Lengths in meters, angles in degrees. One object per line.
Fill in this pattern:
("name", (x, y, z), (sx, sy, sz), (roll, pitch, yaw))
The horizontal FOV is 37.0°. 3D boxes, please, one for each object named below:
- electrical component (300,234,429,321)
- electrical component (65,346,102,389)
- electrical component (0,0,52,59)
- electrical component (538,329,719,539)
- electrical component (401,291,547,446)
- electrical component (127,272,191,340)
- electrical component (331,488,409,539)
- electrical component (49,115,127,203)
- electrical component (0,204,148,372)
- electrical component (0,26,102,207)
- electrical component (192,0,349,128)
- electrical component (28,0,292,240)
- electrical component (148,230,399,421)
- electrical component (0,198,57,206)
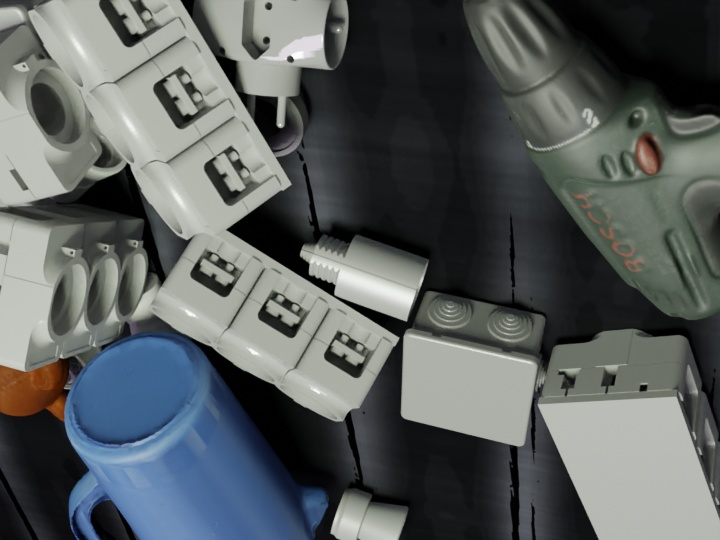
("electrical component", (0.000, 0.000, 0.707), (0.081, 0.043, 0.043), (19, 136, 6))
("electrical component", (-0.238, 0.076, 0.870), (0.043, 0.062, 0.043), (12, 135, 13))
("electrical component", (-0.221, -0.130, 0.671), (0.100, 0.048, 0.099), (0, 129, 18))
("electrical component", (0.189, 0.115, 0.721), (0.089, 0.061, 0.150), (-7, 128, 29))
("electrical component", (0.077, 0.066, 0.732), (0.100, 0.048, 0.099), (12, 135, 13))
("electrical component", (-0.159, 0.034, 0.812), (0.044, 0.044, 0.065), (0, 126, 24))
("electrical component", (0.008, 0.212, 0.905), (0.055, 0.045, 0.045), (18, 136, 7))
("electrical component", (-0.190, -0.072, 0.724), (0.044, 0.044, 0.065), (42, 138, -18))
("electrical component", (-0.198, 0.007, 0.709), (0.062, 0.150, 0.089), (14, 97, 9))
("electrical component", (-0.197, -0.090, 0.629), (0.056, 0.050, 0.089), (-10, 124, 25))
("electrical component", (-0.051, -0.120, 0.602), (0.077, 0.043, 0.079), (10, 107, 15))
("electrical component", (-0.116, -0.096, 0.610), (0.150, 0.062, 0.089), (59, 164, -22))
("electrical component", (-0.062, 0.038, 0.731), (0.150, 0.061, 0.089), (32, 165, -8))
("electrical component", (-0.269, -0.044, 0.758), (0.083, 0.075, 0.047), (23, 136, 2))
